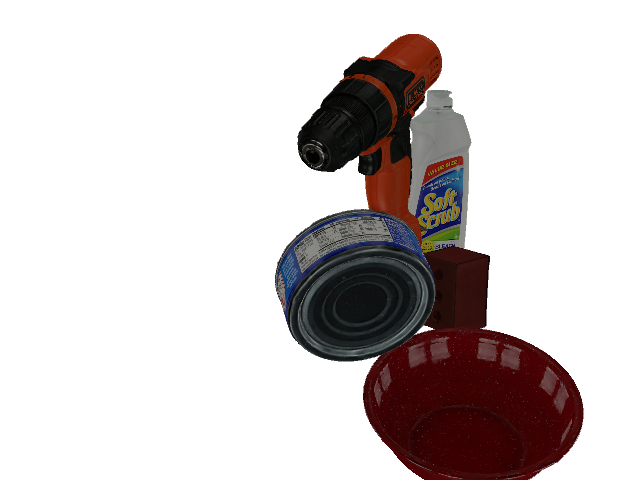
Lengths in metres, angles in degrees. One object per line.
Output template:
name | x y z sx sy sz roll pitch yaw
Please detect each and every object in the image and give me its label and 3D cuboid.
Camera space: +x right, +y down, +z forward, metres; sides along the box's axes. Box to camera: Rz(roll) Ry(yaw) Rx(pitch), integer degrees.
foam brick | 0.136 0.051 1.089 0.051 0.078 0.053 -13 20 -39
bleach bottle | 0.129 -0.056 1.298 0.102 0.251 0.068 -3 17 -17
bowl | 0.112 0.136 0.802 0.162 0.055 0.162 0 36 0
power drill | 0.038 -0.047 0.824 0.057 0.188 0.184 20 40 23
tuna can | 0.020 0.027 0.590 0.086 0.086 0.034 0 38 -16
